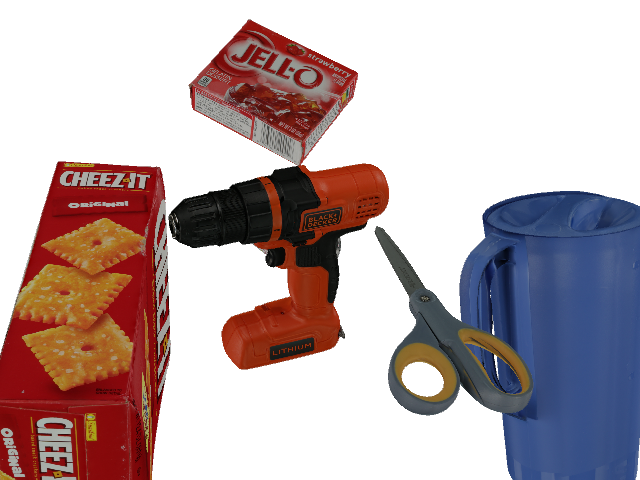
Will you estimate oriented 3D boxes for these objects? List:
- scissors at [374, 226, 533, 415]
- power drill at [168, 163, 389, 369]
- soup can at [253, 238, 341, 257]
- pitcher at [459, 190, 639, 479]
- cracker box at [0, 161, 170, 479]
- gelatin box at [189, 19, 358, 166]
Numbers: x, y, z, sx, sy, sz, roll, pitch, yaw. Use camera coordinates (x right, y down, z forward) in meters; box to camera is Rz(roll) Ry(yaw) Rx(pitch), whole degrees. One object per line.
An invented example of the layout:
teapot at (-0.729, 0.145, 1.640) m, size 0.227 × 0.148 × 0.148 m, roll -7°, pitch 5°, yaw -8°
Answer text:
scissors at (0.057, 0.052, 0.704) m, size 0.096 × 0.016 × 0.202 m, roll -17°, pitch 38°, yaw -27°
power drill at (-0.039, 0.024, 0.892) m, size 0.184 × 0.188 × 0.057 m, roll -10°, pitch 46°, yaw -21°
soup can at (-0.031, -0.005, 1.181) m, size 0.068 × 0.068 × 0.102 m, roll 0°, pitch 18°, yaw -31°
pitcher at (0.195, 0.089, 0.870) m, size 0.149 × 0.243 × 0.145 m, roll -1°, pitch 17°, yaw 12°
cracker box at (-0.124, 0.078, 0.593) m, size 0.072 × 0.164 × 0.213 m, roll 2°, pitch 33°, yaw -4°
gelatin box at (-0.031, -0.101, 0.714) m, size 0.089 × 0.073 × 0.030 m, roll 29°, pitch -32°, yaw 13°
